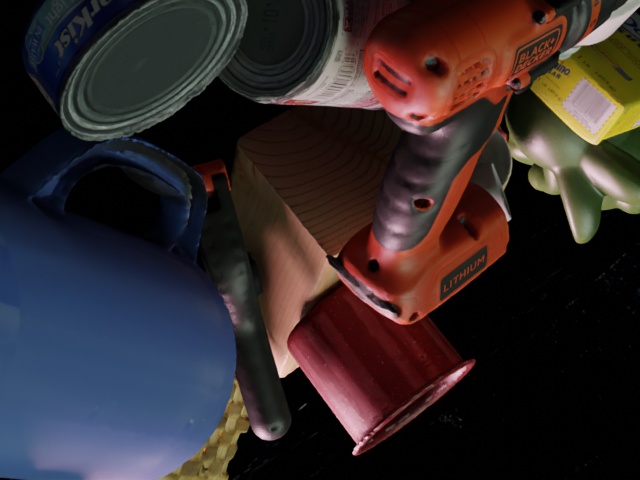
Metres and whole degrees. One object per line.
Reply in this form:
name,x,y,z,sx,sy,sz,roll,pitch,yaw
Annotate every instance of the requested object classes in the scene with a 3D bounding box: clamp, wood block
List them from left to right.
clamp,-0.050,0.034,0.624,0.039,0.120,0.171,-23,138,-10
wood block,-0.004,0.000,0.695,0.090,0.091,0.206,-31,163,-23

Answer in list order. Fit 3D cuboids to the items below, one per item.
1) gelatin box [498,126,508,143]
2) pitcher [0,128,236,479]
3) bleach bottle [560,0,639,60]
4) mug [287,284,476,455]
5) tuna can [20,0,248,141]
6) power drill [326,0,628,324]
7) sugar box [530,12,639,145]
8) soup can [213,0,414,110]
gelatin box,0.126,-0.065,0.915,0.073,0.030,0.089,-39,164,2
pitcher,-0.130,0.030,0.456,0.145,0.149,0.242,-18,164,10
bleach bottle,0.215,-0.204,0.660,0.102,0.068,0.251,-27,164,-33
mug,0.035,0.074,0.664,0.093,0.081,0.117,-38,165,0
tuna can,-0.072,-0.079,0.417,0.086,0.034,0.086,-35,165,-11
power drill,0.080,-0.058,0.518,0.184,0.057,0.188,-30,148,-34
sugar box,0.231,-0.133,0.838,0.175,0.093,0.048,-23,155,-46
soup can,0.003,-0.094,0.480,0.069,0.068,0.102,-46,163,26
